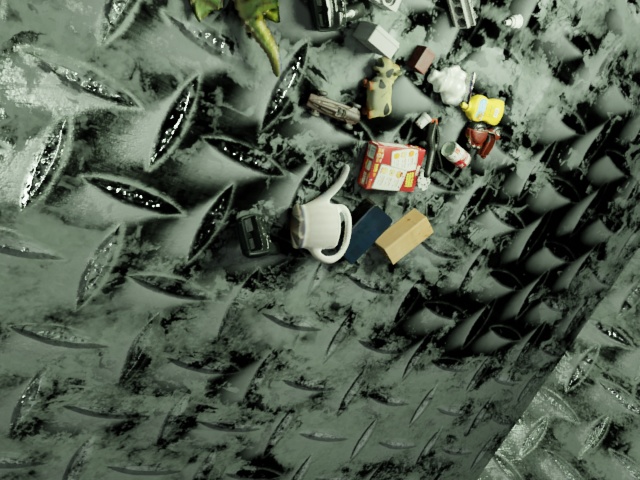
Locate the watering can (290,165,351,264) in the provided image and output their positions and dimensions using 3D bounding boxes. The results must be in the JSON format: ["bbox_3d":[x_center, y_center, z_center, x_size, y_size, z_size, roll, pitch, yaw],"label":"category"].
[{"bbox_3d":[0.005,-0.090,1.782,0.224,0.104,0.346,0,95,-21],"label":"watering can"}]

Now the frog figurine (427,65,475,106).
[{"bbox_3d":[0.454,-0.546,1.815,0.159,0.125,0.134,12,123,5],"label":"frog figurine"}]

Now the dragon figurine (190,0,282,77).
[{"bbox_3d":[-0.227,-0.643,1.394,0.243,0.124,0.402,-5,116,-7],"label":"dragon figurine"}]
